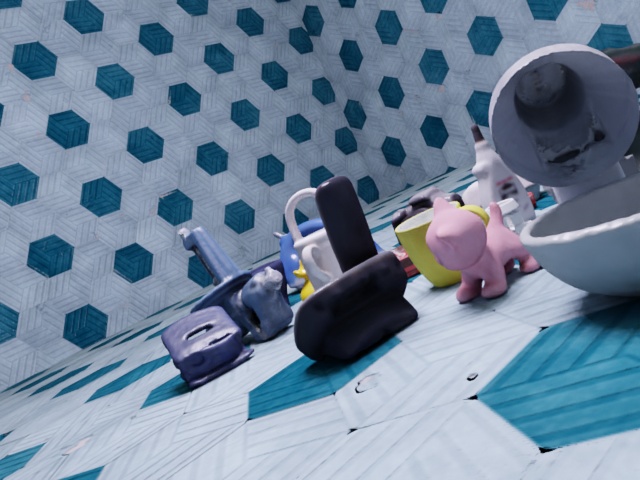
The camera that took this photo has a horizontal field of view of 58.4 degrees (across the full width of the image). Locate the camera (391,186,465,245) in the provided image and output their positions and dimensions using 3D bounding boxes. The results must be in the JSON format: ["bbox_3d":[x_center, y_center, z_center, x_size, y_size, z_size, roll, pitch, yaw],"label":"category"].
[{"bbox_3d":[0.187,-0.034,1.073,0.142,0.101,0.137,-21,6,42],"label":"camera"}]

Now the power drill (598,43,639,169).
[{"bbox_3d":[0.418,-0.183,0.851,0.229,0.208,0.075,-24,4,6],"label":"power drill"}]

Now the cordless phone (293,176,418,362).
[{"bbox_3d":[0.016,0.030,0.648,0.148,0.185,0.094,-28,5,-34],"label":"cordless phone"}]

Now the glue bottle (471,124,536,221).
[{"bbox_3d":[0.269,-0.097,0.883,0.078,0.173,0.037,-27,5,-27],"label":"glue bottle"}]

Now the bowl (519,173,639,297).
[{"bbox_3d":[0.250,-0.001,0.452,0.167,0.075,0.167,-25,4,2],"label":"bowl"}]

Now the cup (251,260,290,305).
[{"bbox_3d":[-0.098,0.098,1.107,0.091,0.095,0.118,-25,4,1],"label":"cup"}]

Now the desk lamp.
[{"bbox_3d":[0.248,-0.085,0.564,0.117,0.213,0.204,-23,5,22],"label":"desk lamp"}]

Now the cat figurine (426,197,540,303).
[{"bbox_3d":[0.166,0.001,0.621,0.128,0.118,0.067,-27,5,-34],"label":"cat figurine"}]

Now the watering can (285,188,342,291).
[{"bbox_3d":[0.007,0.004,0.980,0.101,0.194,0.173,-24,4,3],"label":"watering can"}]

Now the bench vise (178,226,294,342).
[{"bbox_3d":[-0.142,0.061,0.950,0.207,0.220,0.122,-23,5,24],"label":"bench vise"}]

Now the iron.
[{"bbox_3d":[0.012,0.012,1.234,0.257,0.141,0.119,-22,5,32],"label":"iron"}]

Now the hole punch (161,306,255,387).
[{"bbox_3d":[-0.168,0.152,0.844,0.109,0.091,0.101,-26,4,-22],"label":"hole punch"}]

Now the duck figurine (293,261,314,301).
[{"bbox_3d":[-0.002,0.061,1.075,0.105,0.086,0.077,-26,5,-22],"label":"duck figurine"}]

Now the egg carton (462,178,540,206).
[{"bbox_3d":[0.345,-0.091,1.093,0.150,0.069,0.107,-23,4,25],"label":"egg carton"}]
